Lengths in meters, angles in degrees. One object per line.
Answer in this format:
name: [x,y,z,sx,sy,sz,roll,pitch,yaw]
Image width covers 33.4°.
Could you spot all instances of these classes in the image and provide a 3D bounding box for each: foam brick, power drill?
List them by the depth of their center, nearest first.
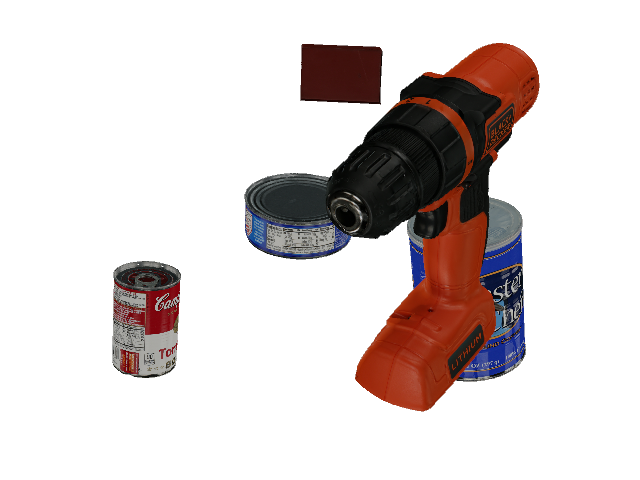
power drill: [0.060,0.002,0.590,0.057,0.188,0.184,24,41,26]
foam brick: [0.019,-0.159,1.017,0.078,0.051,0.053,3,14,0]

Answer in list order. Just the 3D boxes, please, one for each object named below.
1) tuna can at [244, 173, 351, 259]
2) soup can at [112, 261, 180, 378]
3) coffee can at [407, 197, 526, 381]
tuna can: [-0.016,-0.019,0.831,0.086,0.034,0.086,2,29,-1]
soup can: [-0.179,0.081,1.093,0.068,0.102,0.068,5,21,-2]
coffee can: [0.136,0.043,0.985,0.103,0.140,0.103,-6,28,3]
